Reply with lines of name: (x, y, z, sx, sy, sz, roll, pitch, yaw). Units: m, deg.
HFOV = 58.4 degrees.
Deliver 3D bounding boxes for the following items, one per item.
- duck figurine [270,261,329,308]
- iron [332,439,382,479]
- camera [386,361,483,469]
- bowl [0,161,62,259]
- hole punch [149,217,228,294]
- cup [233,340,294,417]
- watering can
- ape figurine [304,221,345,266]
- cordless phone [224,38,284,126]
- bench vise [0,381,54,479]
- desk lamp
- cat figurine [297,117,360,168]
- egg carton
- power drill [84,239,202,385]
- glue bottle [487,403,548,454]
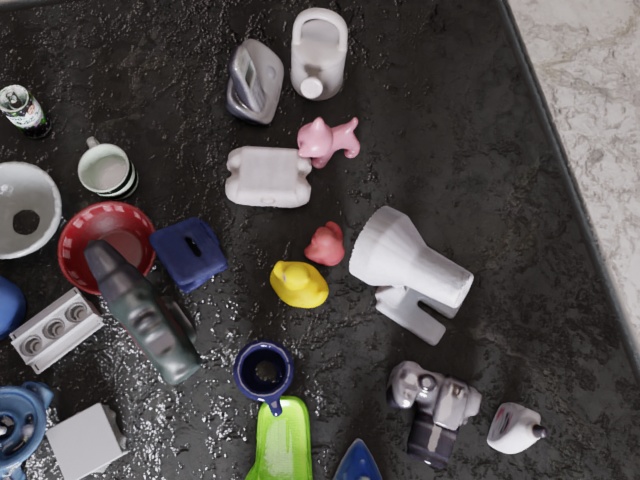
duck figurine: (-0.034, 0.068, 0.952, 0.104, 0.086, 0.077, 28, 74, 5)
iron: (0.059, 0.426, 0.825, 0.118, 0.141, 0.258, 2, 74, -2)
camera: (0.170, 0.276, 0.896, 0.143, 0.101, 0.137, 21, 74, 3)
bowl: (-0.508, -0.042, 0.962, 0.167, 0.075, 0.167, 1, 74, -3)
hole punch: (-0.217, 0.018, 0.953, 0.101, 0.091, 0.108, -34, 78, -12)
cup: (-0.082, 0.219, 0.901, 0.092, 0.095, 0.117, -19, 76, -8)
watering can: (0.000, -0.331, 1.013, 0.101, 0.194, 0.173, -12, 75, -6)
ape figurine: (0.009, 0.003, 0.970, 0.078, 0.092, 0.076, -30, 77, -11)
cordless phone: (-0.118, -0.300, 1.002, 0.094, 0.185, 0.147, 9, 74, 0)
bench vise: (-0.455, 0.299, 0.791, 0.121, 0.220, 0.207, 2, 74, -2)
desk lamp: (0.145, 0.057, 0.899, 0.203, 0.213, 0.118, 33, 75, 7)
cat figurine: (0.012, -0.181, 1.010, 0.128, 0.118, 0.067, -23, 76, -9)
egg carton: (-0.090, -0.110, 1.008, 0.150, 0.069, 0.107, 2, 74, -3)
power drill: (-0.256, 0.115, 0.861, 0.076, 0.208, 0.229, -37, 79, -12)
glue bottle: (0.303, 0.285, 0.864, 0.037, 0.173, 0.078, 23, 74, 4)
